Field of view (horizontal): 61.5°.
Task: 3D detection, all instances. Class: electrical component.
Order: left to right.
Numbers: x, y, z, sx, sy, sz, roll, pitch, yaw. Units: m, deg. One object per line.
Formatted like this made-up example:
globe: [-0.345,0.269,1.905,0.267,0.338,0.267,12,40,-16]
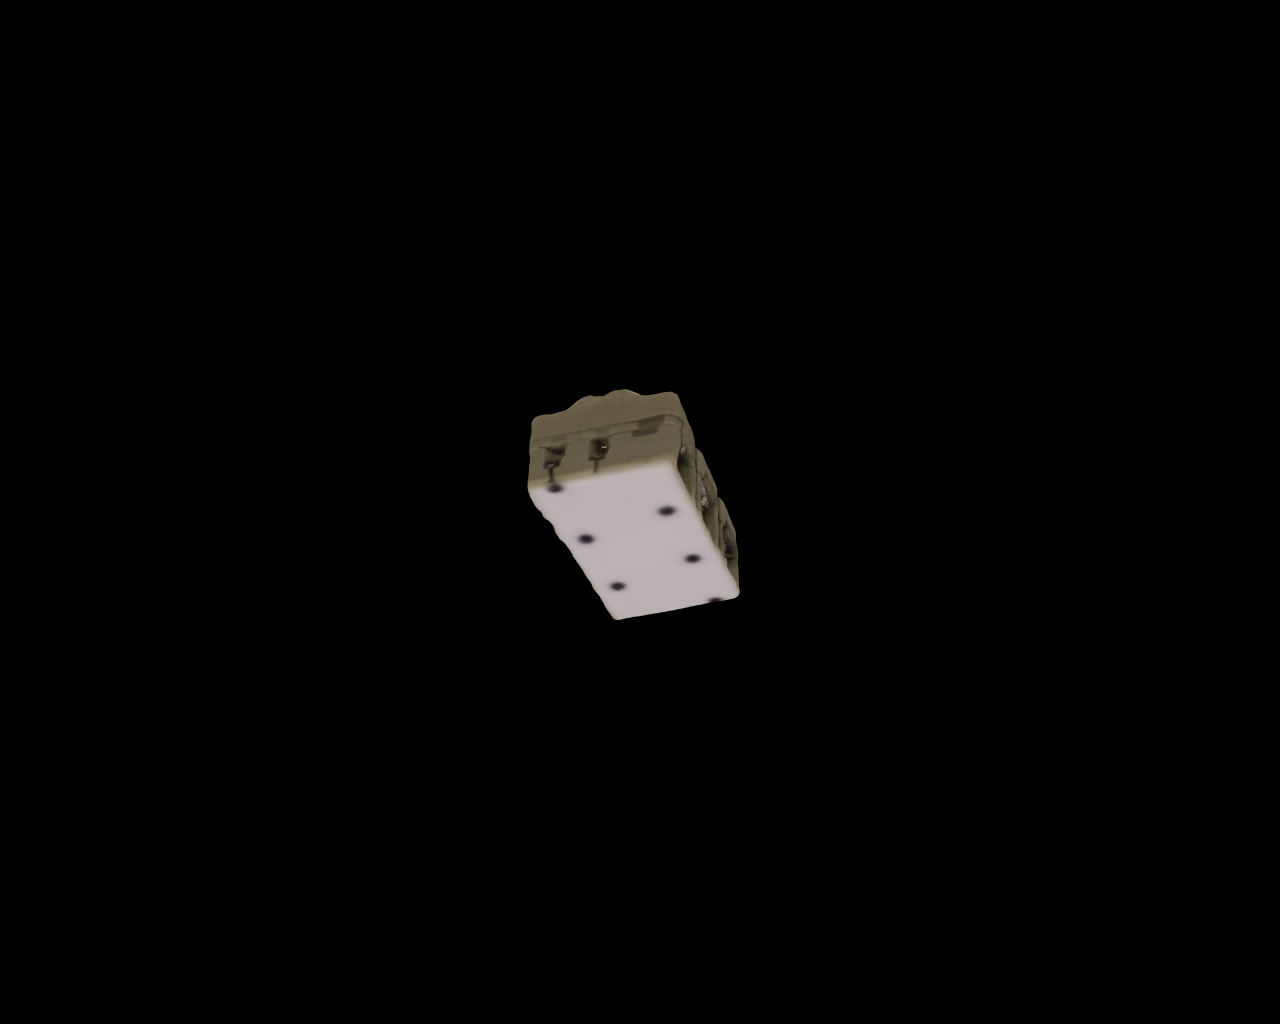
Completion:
electrical component: [0.001,-0.003,0.650,0.089,0.062,0.150,-11,-39,14]
